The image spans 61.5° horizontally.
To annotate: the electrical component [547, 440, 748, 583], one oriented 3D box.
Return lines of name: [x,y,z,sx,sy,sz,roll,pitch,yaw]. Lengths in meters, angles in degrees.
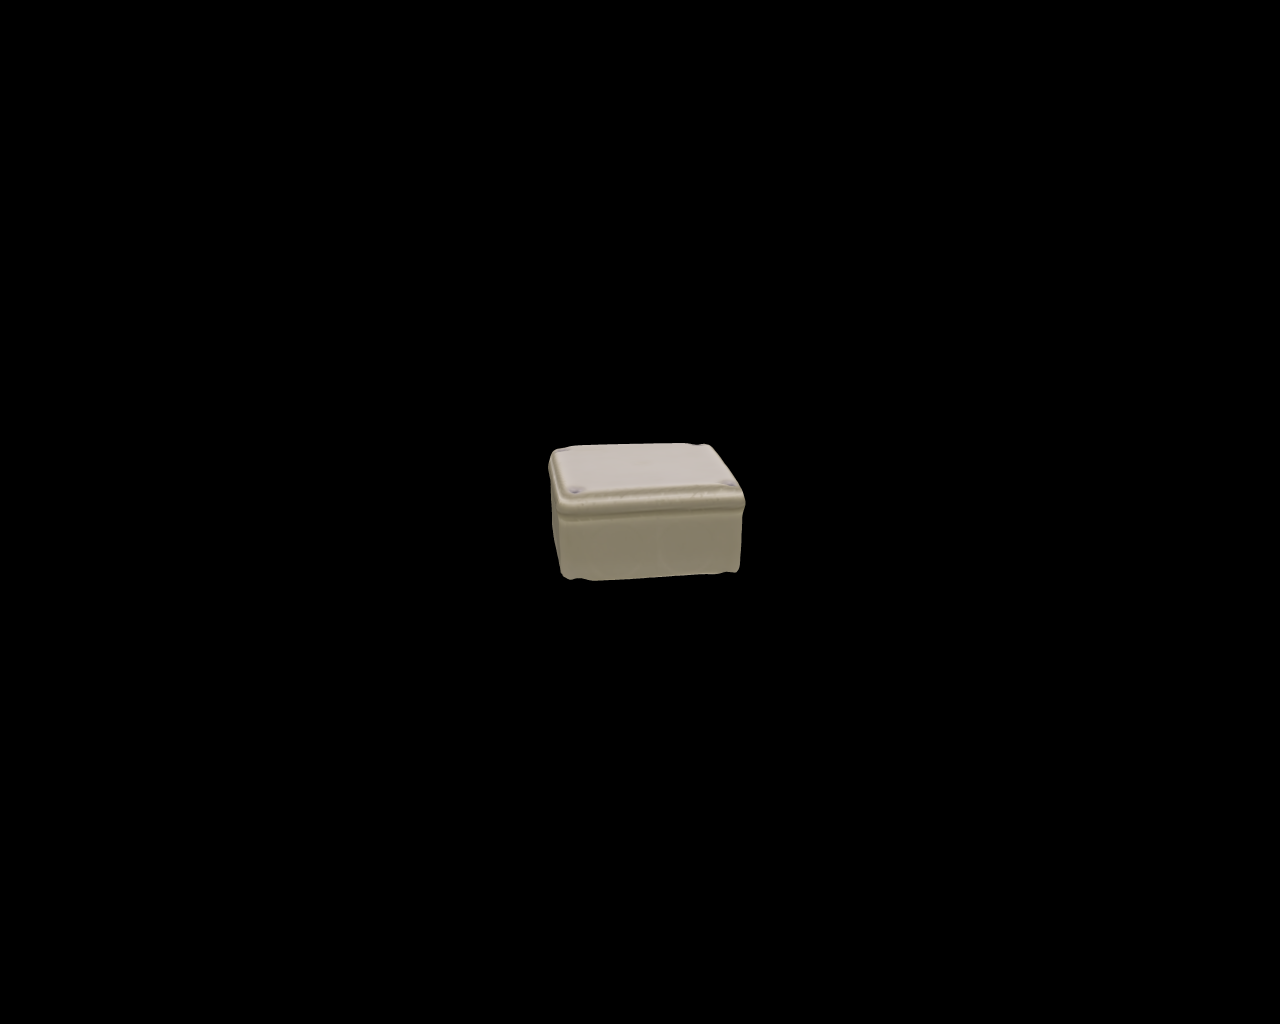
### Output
electrical component: [0.001,-0.003,0.650,0.109,0.056,0.109,-2,18,-7]
